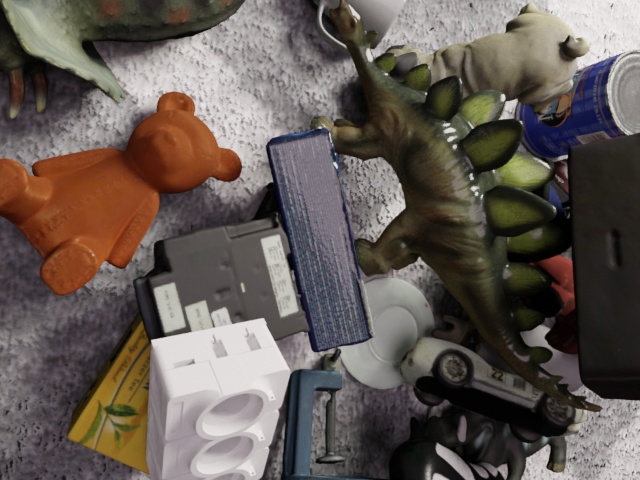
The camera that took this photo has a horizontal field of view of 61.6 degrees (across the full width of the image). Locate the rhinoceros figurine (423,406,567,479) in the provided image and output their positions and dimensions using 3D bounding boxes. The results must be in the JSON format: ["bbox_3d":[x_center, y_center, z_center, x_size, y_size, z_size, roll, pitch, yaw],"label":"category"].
[{"bbox_3d":[0.215,0.235,0.651,0.190,0.073,0.112,0,92,-21],"label":"rhinoceros figurine"}]

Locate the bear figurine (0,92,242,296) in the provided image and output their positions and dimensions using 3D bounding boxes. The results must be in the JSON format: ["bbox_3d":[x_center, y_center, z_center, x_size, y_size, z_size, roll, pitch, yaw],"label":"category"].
[{"bbox_3d":[-0.167,-0.053,0.471,0.196,0.132,0.120,-36,96,-11],"label":"bear figurine"}]

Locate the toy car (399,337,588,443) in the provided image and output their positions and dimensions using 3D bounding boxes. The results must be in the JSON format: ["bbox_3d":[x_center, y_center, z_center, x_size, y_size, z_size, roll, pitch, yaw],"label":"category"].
[{"bbox_3d":[0.187,0.165,0.587,0.202,0.073,0.056,20,52,0],"label":"toy car"}]

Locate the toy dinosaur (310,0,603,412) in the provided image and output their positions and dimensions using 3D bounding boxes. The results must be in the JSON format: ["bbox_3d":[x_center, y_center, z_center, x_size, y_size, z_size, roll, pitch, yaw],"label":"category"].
[{"bbox_3d":[0.132,-0.024,0.541,0.471,0.199,0.105,64,32,-9],"label":"toy dinosaur"}]

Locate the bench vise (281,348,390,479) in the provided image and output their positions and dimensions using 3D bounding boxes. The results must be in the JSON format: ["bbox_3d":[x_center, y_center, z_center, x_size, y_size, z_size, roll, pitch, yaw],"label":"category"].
[{"bbox_3d":[-0.015,0.233,0.543,0.224,0.129,0.240,9,67,-12],"label":"bench vise"}]

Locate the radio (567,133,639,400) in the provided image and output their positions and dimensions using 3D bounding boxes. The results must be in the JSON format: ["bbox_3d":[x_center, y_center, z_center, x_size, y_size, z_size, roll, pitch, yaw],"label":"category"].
[{"bbox_3d":[0.283,0.030,0.498,0.131,0.073,0.229,36,55,-47],"label":"radio"}]

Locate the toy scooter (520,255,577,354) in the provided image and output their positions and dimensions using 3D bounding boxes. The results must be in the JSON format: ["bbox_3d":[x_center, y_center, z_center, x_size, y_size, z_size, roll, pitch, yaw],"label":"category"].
[{"bbox_3d":[0.284,0.080,0.623,0.135,0.184,0.075,7,126,-39],"label":"toy scooter"}]

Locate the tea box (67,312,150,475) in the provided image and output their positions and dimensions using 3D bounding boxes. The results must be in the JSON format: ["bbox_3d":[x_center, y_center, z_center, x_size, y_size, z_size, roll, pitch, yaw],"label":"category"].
[{"bbox_3d":[-0.147,0.121,0.511,0.098,0.068,0.169,33,78,-18],"label":"tea box"}]

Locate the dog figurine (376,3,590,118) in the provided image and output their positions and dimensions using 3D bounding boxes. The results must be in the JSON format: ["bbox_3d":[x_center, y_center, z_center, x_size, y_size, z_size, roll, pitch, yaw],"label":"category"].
[{"bbox_3d":[0.162,-0.183,0.580,0.190,0.172,0.121,-13,84,-28],"label":"dog figurine"}]

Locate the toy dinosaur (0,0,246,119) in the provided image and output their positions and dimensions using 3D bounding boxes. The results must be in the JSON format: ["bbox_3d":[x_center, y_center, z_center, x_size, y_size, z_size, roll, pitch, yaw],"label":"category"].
[{"bbox_3d":[-0.144,-0.247,0.490,0.405,0.131,0.192,-29,113,-23],"label":"toy dinosaur"}]

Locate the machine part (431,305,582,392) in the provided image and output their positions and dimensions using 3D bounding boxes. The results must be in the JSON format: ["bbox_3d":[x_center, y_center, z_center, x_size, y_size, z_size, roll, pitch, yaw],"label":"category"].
[{"bbox_3d":[0.243,0.133,0.658,0.243,0.079,0.079,20,83,-19],"label":"machine part"}]

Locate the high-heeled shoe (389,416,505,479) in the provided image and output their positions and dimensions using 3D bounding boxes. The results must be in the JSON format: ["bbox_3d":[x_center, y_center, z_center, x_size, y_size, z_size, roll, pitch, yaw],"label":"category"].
[{"bbox_3d":[0.151,0.285,0.539,0.086,0.145,0.248,-36,101,12],"label":"high-heeled shoe"}]

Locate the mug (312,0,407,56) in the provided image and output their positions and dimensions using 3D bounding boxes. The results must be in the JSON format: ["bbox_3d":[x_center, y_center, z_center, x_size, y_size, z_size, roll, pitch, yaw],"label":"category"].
[{"bbox_3d":[0.030,-0.259,0.578,0.107,0.081,0.109,32,87,-8],"label":"mug"}]

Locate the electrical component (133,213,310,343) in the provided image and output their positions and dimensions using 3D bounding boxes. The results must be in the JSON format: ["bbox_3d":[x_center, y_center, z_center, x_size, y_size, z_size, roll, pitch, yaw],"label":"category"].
[{"bbox_3d":[-0.088,0.044,0.467,0.134,0.058,0.114,-14,92,-22],"label":"electrical component"}]

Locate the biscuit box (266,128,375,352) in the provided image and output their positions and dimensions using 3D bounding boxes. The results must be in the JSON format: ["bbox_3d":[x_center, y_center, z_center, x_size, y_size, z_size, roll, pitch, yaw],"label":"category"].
[{"bbox_3d":[-0.001,-0.002,0.511,0.063,0.059,0.202,-12,99,-4],"label":"biscuit box"}]

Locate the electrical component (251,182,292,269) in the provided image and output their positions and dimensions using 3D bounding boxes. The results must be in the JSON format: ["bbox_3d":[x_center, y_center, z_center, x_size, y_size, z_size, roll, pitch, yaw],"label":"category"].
[{"bbox_3d":[-0.042,0.005,0.561,0.075,0.048,0.119,24,82,-19],"label":"electrical component"}]

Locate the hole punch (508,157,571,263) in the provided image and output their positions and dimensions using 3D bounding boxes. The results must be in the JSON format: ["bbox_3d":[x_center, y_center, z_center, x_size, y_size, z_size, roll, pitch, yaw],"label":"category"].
[{"bbox_3d":[0.249,-0.019,0.636,0.092,0.142,0.116,29,69,-23],"label":"hole punch"}]
